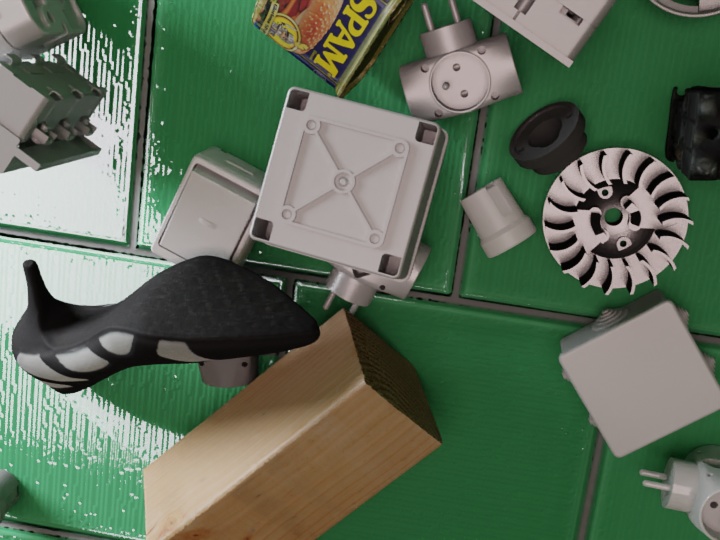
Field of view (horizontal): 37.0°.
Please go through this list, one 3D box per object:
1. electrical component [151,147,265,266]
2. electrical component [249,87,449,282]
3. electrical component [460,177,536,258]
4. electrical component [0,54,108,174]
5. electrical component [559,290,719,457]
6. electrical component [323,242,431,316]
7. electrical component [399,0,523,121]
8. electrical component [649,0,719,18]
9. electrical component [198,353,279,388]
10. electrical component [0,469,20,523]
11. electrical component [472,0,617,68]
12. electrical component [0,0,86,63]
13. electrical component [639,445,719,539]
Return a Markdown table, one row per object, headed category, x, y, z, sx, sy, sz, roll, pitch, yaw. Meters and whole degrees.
| category | x | y | z | sx | sy | sz | roll | pitch | yaw |
| --- | --- | --- | --- | --- | --- | --- | --- | --- | --- |
| electrical component | -0.108 | -0.033 | 0.783 | 0.062 | 0.061 | 0.096 | 28 | 105 | 0 |
| electrical component | -0.007 | -0.057 | 0.728 | 0.109 | 0.056 | 0.108 | 16 | 92 | 9 |
| electrical component | 0.098 | -0.038 | 0.768 | 0.040 | 0.040 | 0.046 | -30 | 92 | 13 |
| electrical component | -0.226 | -0.111 | 0.749 | 0.079 | 0.121 | 0.063 | 37 | 102 | -2 |
| electrical component | 0.201 | 0.072 | 0.776 | 0.100 | 0.048 | 0.099 | -29 | 98 | 13 |
| electrical component | 0.000 | 0.000 | 0.787 | 0.077 | 0.043 | 0.079 | 28 | 105 | 0 |
| electrical component | 0.064 | -0.149 | 0.742 | 0.077 | 0.044 | 0.079 | -16 | 102 | 11 |
| electrical component | 0.227 | -0.215 | 0.709 | 0.099 | 0.064 | 0.099 | 7 | 111 | 18 |
| electrical component | -0.082 | 0.046 | 0.808 | 0.079 | 0.043 | 0.077 | 1 | 103 | 7 |
| electrical component | -0.300 | 0.186 | 0.867 | 0.040 | 0.046 | 0.040 | 2 | 103 | 7 |
| electrical component | 0.074 | -0.211 | 0.695 | 0.186 | 0.105 | 0.060 | 34 | 105 | -2 |
| electrical component | -0.241 | -0.177 | 0.748 | 0.059 | 0.095 | 0.053 | -23 | 99 | 12 |
| electrical component | 0.242 | 0.157 | 0.776 | 0.079 | 0.077 | 0.043 | 11 | 104 | 5 |
